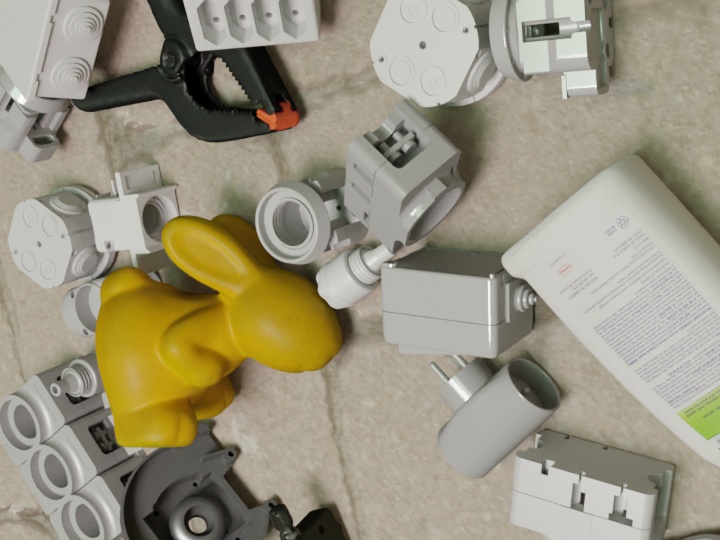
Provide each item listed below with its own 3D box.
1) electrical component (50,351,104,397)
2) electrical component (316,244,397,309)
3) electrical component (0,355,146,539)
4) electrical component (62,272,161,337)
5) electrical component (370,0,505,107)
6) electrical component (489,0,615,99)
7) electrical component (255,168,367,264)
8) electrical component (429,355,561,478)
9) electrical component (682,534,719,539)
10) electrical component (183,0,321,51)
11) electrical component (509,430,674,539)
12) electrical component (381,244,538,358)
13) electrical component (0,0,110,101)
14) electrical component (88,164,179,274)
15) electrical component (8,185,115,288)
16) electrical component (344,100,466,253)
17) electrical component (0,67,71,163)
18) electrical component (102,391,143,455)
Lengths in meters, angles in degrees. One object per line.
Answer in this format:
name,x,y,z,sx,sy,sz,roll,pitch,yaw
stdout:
electrical component,-0.232,0.090,0.898,0.035,0.061,0.035,10,108,30
electrical component,0.000,0.000,0.742,0.061,0.035,0.035,-36,83,32
electrical component,-0.245,0.165,0.928,0.089,0.062,0.150,-40,81,34
electrical component,-0.195,0.043,0.872,0.077,0.044,0.079,-16,94,35
electrical component,0.050,-0.139,0.660,0.080,0.051,0.080,9,108,30
electrical component,0.110,-0.138,0.619,0.057,0.058,0.078,1,104,30
electrical component,-0.035,-0.036,0.740,0.078,0.057,0.058,-16,94,35
electrical component,0.079,0.084,0.708,0.079,0.044,0.077,48,123,13
electrical component,0.215,0.205,0.650,0.138,0.052,0.073,-20,102,35
electrical component,-0.070,-0.190,0.716,0.083,0.075,0.047,-4,141,3
electrical component,0.145,0.145,0.679,0.089,0.050,0.055,12,110,29
electrical component,0.069,0.023,0.687,0.096,0.062,0.061,6,107,31
electrical component,-0.232,-0.184,0.802,0.099,0.048,0.099,48,127,37
electrical component,-0.175,-0.038,0.839,0.064,0.042,0.081,-2,102,37
electrical component,-0.243,-0.026,0.880,0.080,0.051,0.080,9,108,30
electrical component,0.028,-0.054,0.674,0.055,0.050,0.089,46,164,14
electrical component,-0.266,-0.135,0.861,0.078,0.058,0.057,50,126,11
electrical component,-0.180,0.114,0.883,0.066,0.048,0.055,-28,95,35
